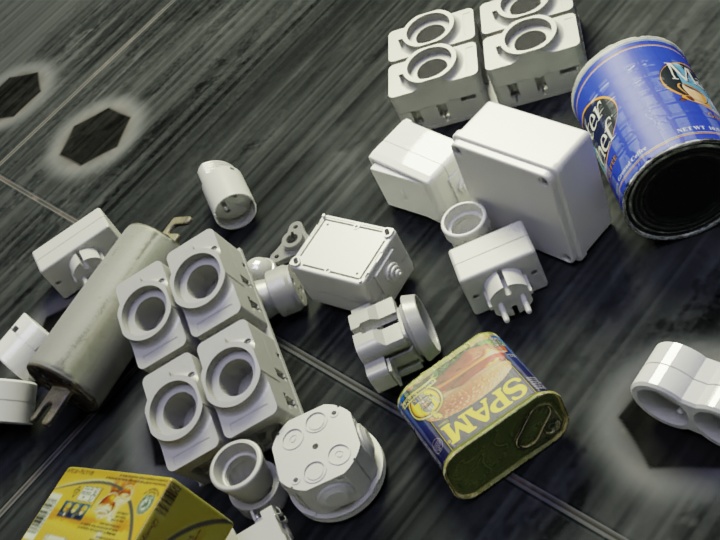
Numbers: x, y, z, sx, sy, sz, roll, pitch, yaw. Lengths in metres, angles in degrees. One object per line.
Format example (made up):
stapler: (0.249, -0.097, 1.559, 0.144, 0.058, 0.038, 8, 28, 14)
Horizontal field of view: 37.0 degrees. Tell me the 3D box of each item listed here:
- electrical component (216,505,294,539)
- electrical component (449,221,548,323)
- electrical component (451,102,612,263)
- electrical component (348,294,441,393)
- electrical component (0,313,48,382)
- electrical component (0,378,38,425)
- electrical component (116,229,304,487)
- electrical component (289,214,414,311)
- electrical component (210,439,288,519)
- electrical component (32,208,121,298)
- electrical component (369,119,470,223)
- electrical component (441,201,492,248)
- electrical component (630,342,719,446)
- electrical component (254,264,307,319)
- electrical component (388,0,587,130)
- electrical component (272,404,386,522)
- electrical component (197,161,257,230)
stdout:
electrical component: (-0.078, 0.212, 0.800, 0.064, 0.042, 0.081, -31, 45, -3)
electrical component: (0.117, 0.011, 0.871, 0.066, 0.047, 0.076, -23, 45, 7)
electrical component: (0.142, -0.073, 0.889, 0.109, 0.108, 0.056, 26, 64, 40)
electrical component: (0.030, 0.055, 0.873, 0.057, 0.058, 0.078, -25, 45, 10)
electrical component: (-0.319, 0.077, 1.035, 0.047, 0.055, 0.055, -48, 47, -12)
electrical component: (-0.366, 0.140, 1.007, 0.138, 0.052, 0.073, -2, 77, 26)
electrical component: (-0.130, 0.069, 0.899, 0.105, 0.060, 0.186, -31, 58, 10)
electrical component: (0.000, 0.000, 0.932, 0.096, 0.061, 0.061, 14, 59, 35)
electrical component: (-0.085, 0.164, 0.836, 0.045, 0.055, 0.045, -14, 47, 16)
electrical component: (-0.277, -0.007, 1.090, 0.083, 0.047, 0.075, -35, 45, -5)
electrical component: (0.062, -0.084, 0.973, 0.061, 0.061, 0.096, -47, 47, -16)
electrical component: (0.095, -0.029, 0.919, 0.040, 0.046, 0.040, -14, 47, 16)
electrical component: (0.263, 0.080, 0.732, 0.138, 0.052, 0.073, 21, 63, 39)
electrical component: (-0.081, 0.024, 0.964, 0.055, 0.045, 0.045, -23, 45, 8)
electrical component: (0.123, -0.211, 1.054, 0.186, 0.060, 0.105, -13, 47, 17)
electrical component: (-0.025, 0.147, 0.823, 0.080, 0.051, 0.080, -14, 47, 16)
electrical component: (-0.136, -0.082, 1.086, 0.043, 0.043, 0.081, -30, 44, 1)
